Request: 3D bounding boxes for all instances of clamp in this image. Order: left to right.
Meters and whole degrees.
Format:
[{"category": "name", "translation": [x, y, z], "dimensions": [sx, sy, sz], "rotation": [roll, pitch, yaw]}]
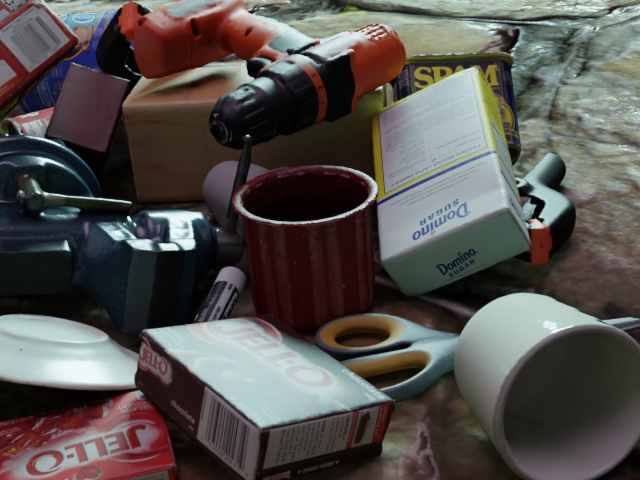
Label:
[{"category": "clamp", "translation": [-0.134, -0.151, 0.962], "dimensions": [0.164, 0.036, 0.210], "rotation": [-1, -17, -1]}, {"category": "clamp", "translation": [0.129, -0.027, 0.784], "dimensions": [0.120, 0.039, 0.171], "rotation": [-8, 19, 8]}]

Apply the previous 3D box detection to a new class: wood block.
[{"category": "wood block", "translation": [-0.047, -0.091, 0.887], "dimensions": [0.206, 0.090, 0.090], "rotation": [-1, 27, 7]}]

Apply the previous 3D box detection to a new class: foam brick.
[{"category": "foam brick", "translation": [-0.191, -0.094, 0.866], "dimensions": [0.051, 0.053, 0.078], "rotation": [17, 60, -11]}]

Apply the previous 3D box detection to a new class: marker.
[{"category": "marker", "translation": [-0.072, 0.060, 0.645], "dimensions": [0.020, 0.020, 0.121], "rotation": [3, 37, 16]}]

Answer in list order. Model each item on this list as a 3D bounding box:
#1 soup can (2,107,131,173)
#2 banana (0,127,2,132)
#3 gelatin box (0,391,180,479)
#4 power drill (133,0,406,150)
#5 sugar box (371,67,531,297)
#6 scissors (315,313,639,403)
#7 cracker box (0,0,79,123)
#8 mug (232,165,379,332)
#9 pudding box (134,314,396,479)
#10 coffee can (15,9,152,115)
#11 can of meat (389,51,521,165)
[{"category": "soup can", "translation": [-0.214, -0.085, 0.926], "dimensions": [0.102, 0.068, 0.069], "rotation": [-20, 30, -27]}, {"category": "banana", "translation": [-0.315, -0.073, 0.955], "dimensions": [0.069, 0.037, 0.198], "rotation": [-11, 27, -12]}, {"category": "gelatin box", "translation": [-0.120, 0.114, 0.549], "dimensions": [0.089, 0.030, 0.073], "rotation": [-11, 27, -11]}, {"category": "power drill", "translation": [-0.056, -0.133, 0.812], "dimensions": [0.188, 0.057, 0.184], "rotation": [26, 41, 36]}, {"category": "sugar box", "translation": [0.087, -0.044, 0.748], "dimensions": [0.093, 0.048, 0.176], "rotation": [-24, 38, 20]}, {"category": "scissors", "translation": [0.085, 0.057, 0.646], "dimensions": [0.201, 0.016, 0.096], "rotation": [-15, 28, -19]}, {"category": "cracker box", "translation": [-0.291, -0.085, 0.781], "dimensions": [0.214, 0.072, 0.164], "rotation": [-25, 21, 49]}, {"category": "mug", "translation": [-0.005, 0.001, 0.700], "dimensions": [0.093, 0.081, 0.117], "rotation": [0, 27, 10]}, {"category": "pudding box", "translation": [-0.031, 0.080, 0.562], "dimensions": [0.089, 0.039, 0.114], "rotation": [-5, 27, -40]}, {"category": "coffee can", "translation": [-0.237, -0.180, 1.085], "dimensions": [0.140, 0.103, 0.102], "rotation": [-2, 26, 6]}, {"category": "can of meat", "translation": [0.110, -0.102, 0.870], "dimensions": [0.102, 0.084, 0.057], "rotation": [-3, -18, -3]}]
